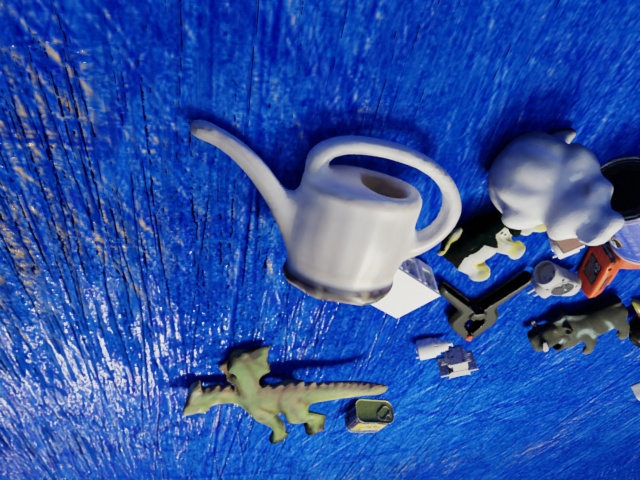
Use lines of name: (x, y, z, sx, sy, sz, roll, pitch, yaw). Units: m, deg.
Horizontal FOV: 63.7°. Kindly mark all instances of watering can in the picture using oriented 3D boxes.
watering can: (0.002, -0.033, 0.654, 0.347, 0.106, 0.220, 10, 117, -8)

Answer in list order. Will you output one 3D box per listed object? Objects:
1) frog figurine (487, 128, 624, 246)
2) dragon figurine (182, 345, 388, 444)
frog figurine: (0.284, -0.056, 0.638, 0.122, 0.163, 0.135, 24, 131, -30)
dragon figurine: (-0.092, 0.297, 1.050, 0.408, 0.125, 0.238, -22, 130, 14)
